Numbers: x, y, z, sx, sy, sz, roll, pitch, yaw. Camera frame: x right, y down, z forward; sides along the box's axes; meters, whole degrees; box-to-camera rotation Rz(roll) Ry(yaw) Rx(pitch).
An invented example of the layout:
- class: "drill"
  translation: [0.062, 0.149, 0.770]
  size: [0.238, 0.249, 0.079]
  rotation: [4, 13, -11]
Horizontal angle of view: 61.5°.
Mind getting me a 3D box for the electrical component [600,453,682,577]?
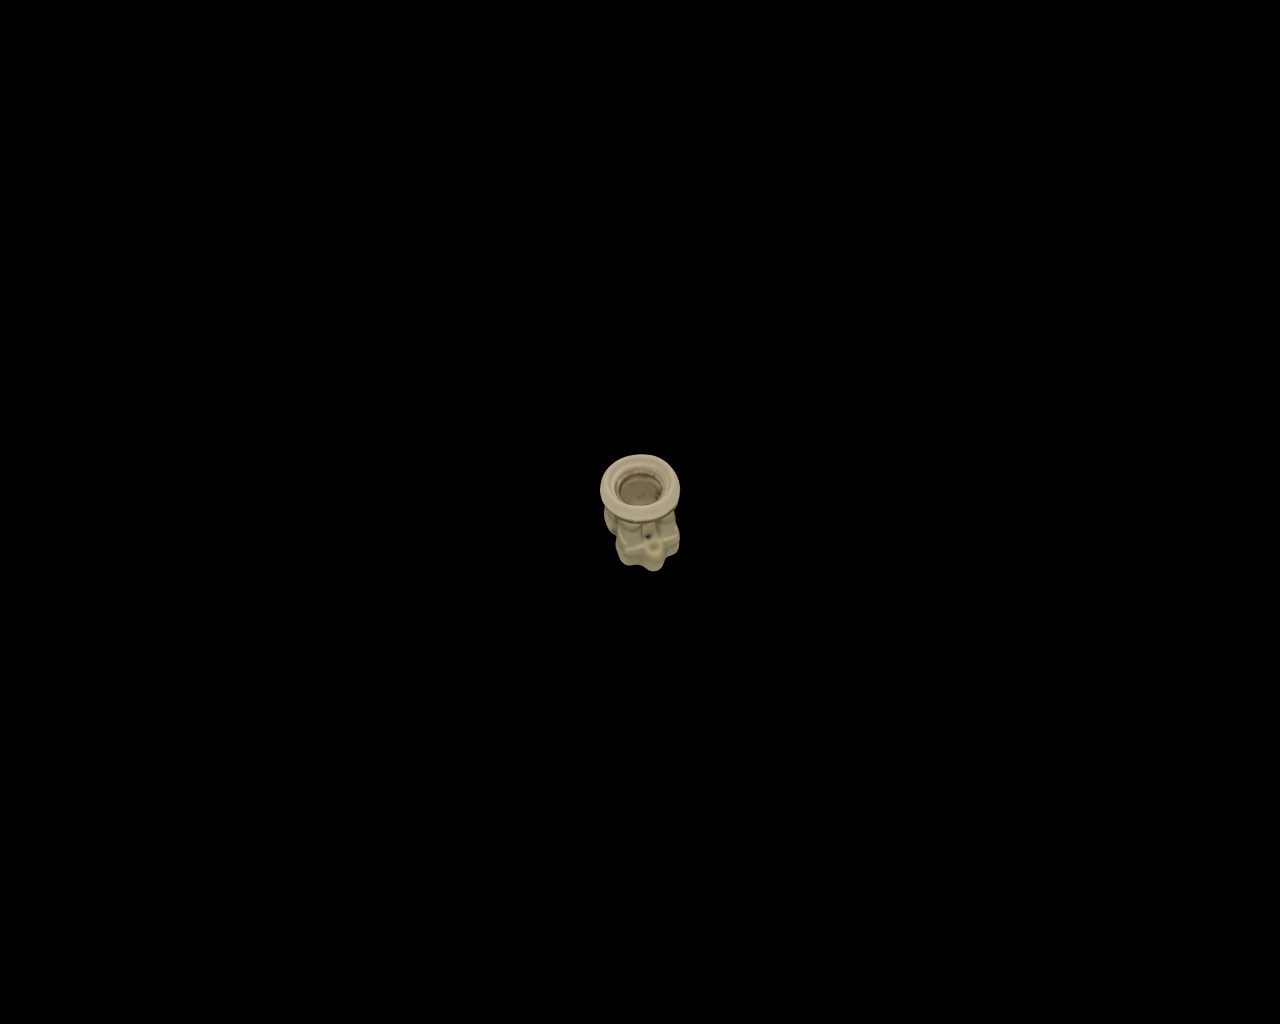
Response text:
- class: "electrical component"
  translation: [0.001, -0.003, 0.650]
  size: [0.048, 0.066, 0.055]
  rotation: [-15, -36, -11]
